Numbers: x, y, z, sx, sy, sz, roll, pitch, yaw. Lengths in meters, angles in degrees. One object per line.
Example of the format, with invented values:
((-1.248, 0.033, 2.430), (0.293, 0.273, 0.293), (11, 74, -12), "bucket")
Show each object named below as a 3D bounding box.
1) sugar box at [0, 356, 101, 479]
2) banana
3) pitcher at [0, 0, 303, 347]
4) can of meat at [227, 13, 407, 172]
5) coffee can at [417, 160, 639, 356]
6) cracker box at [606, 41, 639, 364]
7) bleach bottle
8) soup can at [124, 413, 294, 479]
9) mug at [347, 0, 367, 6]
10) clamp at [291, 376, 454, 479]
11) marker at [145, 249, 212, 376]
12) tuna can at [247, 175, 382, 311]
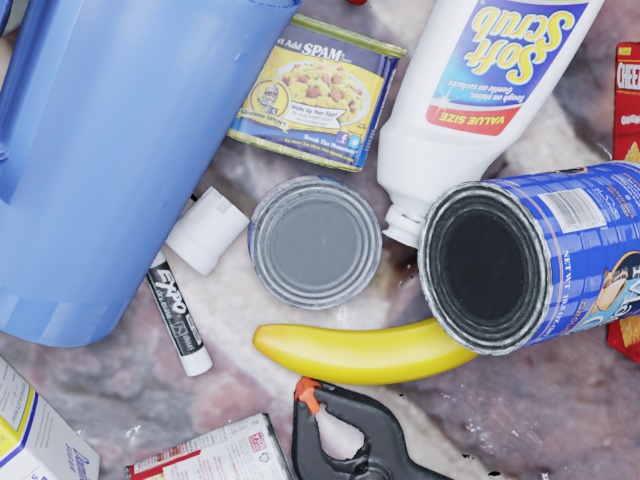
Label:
((-0.210, 0.104, 0.656), (0.048, 0.093, 0.176), (-37, 105, 0), "sugar box")
((0.056, 0.062, 0.724), (0.197, 0.037, 0.069), (-18, 85, -7), "banana")
((-0.127, -0.063, 0.587), (0.149, 0.145, 0.243), (25, 113, -10), "pitcher")
((-0.008, -0.095, 0.667), (0.102, 0.057, 0.084), (16, 100, -13), "can of meat")
((0.145, 0.008, 0.656), (0.140, 0.103, 0.103), (-10, 105, -38), "coffee can")
((0.286, -0.027, 0.723), (0.164, 0.072, 0.214), (-3, 101, -10), "cracker box")
((0.110, -0.110, 0.674), (0.102, 0.068, 0.251), (22, 95, -15), "bleach bottle")
((-0.070, 0.163, 0.705), (0.102, 0.068, 0.068), (-21, 104, -5), "soup can")
((0.044, -0.197, 0.641), (0.093, 0.081, 0.117), (26, 96, -14), "mug")
((0.028, 0.173, 0.739), (0.120, 0.039, 0.171), (-45, 101, -5), "clamp")
((-0.101, 0.032, 0.697), (0.020, 0.020, 0.121), (-22, 104, -5), "marker")
((-0.005, 0.001, 0.699), (0.086, 0.034, 0.086), (-2, 102, -9), "tuna can")
